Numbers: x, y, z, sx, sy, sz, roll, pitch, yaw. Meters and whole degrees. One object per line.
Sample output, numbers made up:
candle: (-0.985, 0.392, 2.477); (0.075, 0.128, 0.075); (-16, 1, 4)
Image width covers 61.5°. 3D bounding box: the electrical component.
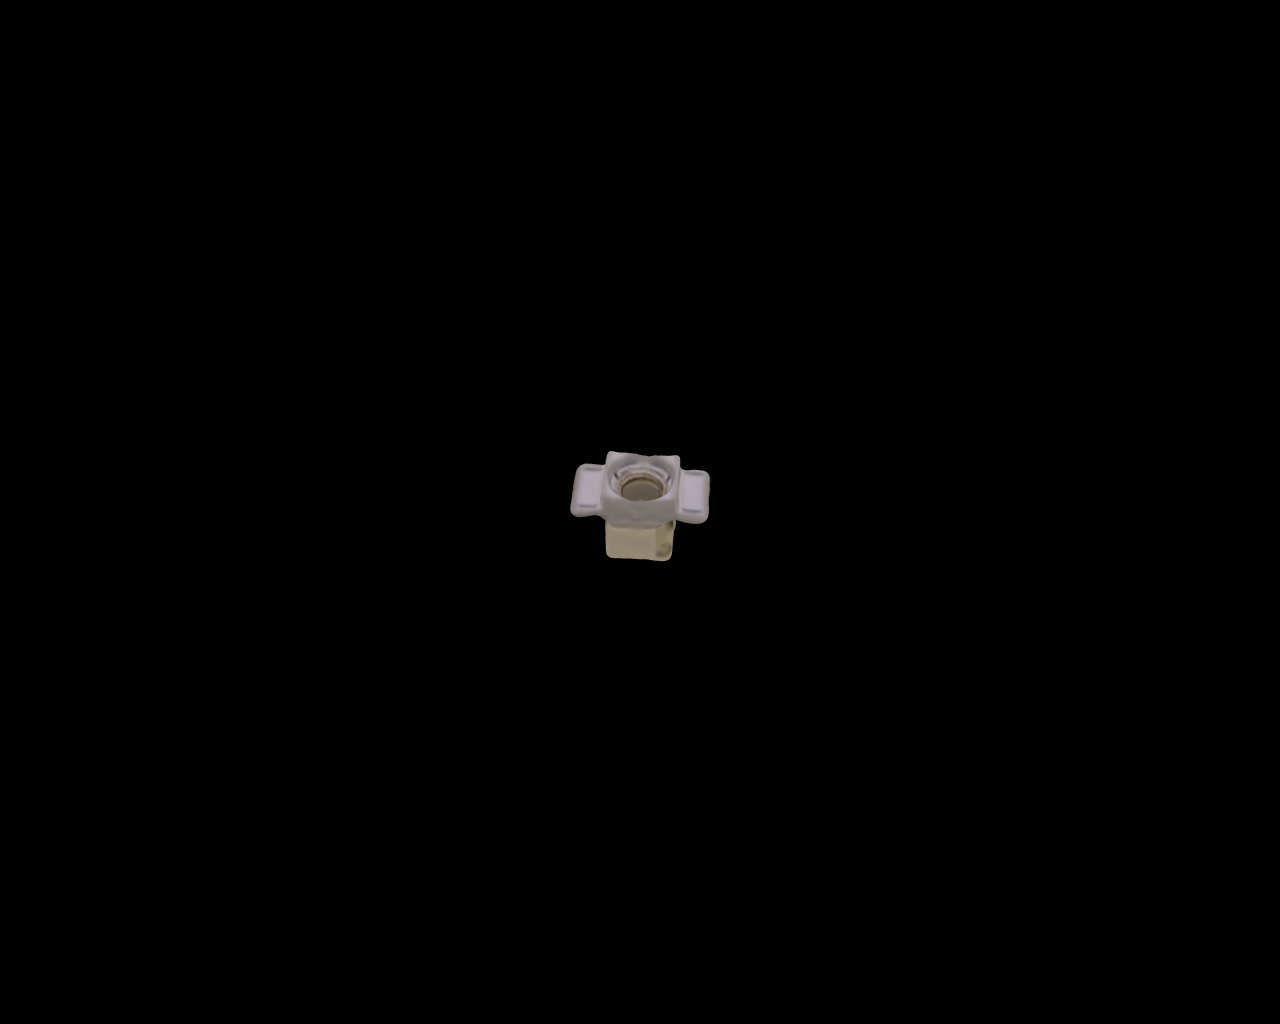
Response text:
electrical component: (0.001, -0.003, 0.650); (0.081, 0.042, 0.063); (4, -43, 4)
